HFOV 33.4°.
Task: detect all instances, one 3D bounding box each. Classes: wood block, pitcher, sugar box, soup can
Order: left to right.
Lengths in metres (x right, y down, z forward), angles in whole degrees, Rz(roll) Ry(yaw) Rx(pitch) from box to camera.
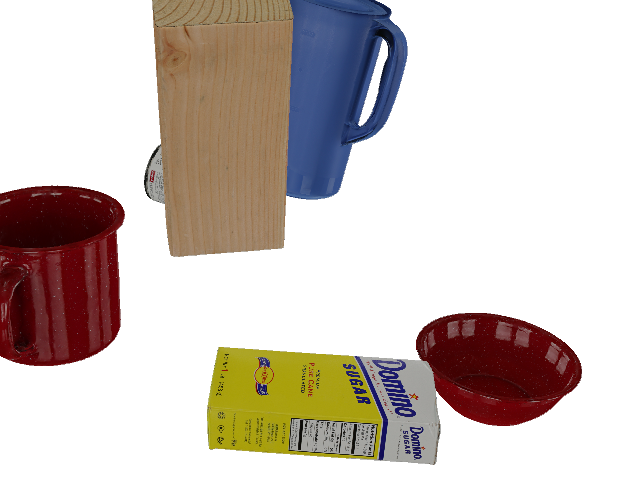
[{"bbox_3d":[-0.122,-0.059,1.108,0.102,0.068,0.068,19,7,20],"label":"soup can"},{"bbox_3d":[-0.073,-0.094,0.779,0.090,0.206,0.090,-4,44,-8],"label":"wood block"},{"bbox_3d":[0.003,-0.173,1.273,0.145,0.243,0.149,7,23,-14],"label":"pitcher"},{"bbox_3d":[0.002,0.128,0.839,0.176,0.048,0.093,1,26,0],"label":"sugar box"}]

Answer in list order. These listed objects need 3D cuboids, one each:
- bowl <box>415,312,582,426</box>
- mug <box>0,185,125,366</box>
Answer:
[{"bbox_3d":[0.171,0.133,1.048,0.162,0.055,0.162,5,26,-2],"label":"bowl"},{"bbox_3d":[-0.165,0.027,0.631,0.093,0.081,0.117,5,26,7],"label":"mug"}]
